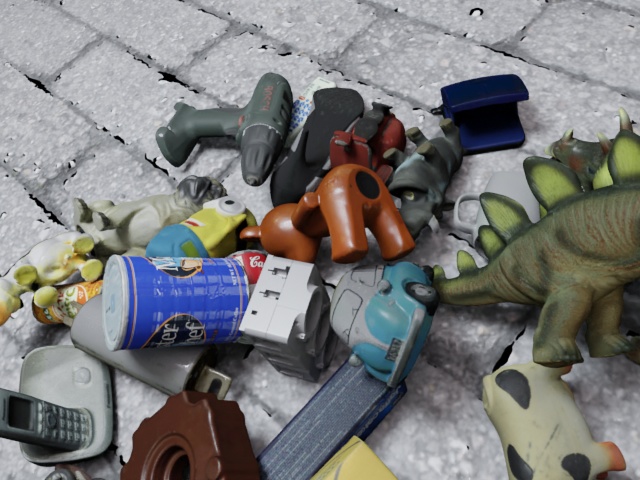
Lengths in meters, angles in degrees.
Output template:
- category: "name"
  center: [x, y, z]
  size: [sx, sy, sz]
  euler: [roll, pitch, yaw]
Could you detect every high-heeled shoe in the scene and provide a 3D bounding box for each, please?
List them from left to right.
- category: "high-heeled shoe"
  center: [0.000, -0.137, 0.819]
  size: [0.086, 0.145, 0.249]
  euler: [25, 38, 12]

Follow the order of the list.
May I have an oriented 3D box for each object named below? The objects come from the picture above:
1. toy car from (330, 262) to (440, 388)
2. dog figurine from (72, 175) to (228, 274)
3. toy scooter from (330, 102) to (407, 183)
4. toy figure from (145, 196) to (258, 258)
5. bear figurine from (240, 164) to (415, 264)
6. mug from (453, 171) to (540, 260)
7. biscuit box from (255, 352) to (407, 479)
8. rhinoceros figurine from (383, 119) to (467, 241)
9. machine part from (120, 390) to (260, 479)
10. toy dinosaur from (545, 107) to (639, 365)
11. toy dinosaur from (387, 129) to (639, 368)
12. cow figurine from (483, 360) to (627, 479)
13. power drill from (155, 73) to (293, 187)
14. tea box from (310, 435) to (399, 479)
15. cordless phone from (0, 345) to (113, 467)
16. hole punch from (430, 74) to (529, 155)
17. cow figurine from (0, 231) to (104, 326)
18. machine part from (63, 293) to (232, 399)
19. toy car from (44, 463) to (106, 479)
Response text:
- category: "toy car"
  center: [0.064, 0.070, 0.574]
  size: [0.103, 0.109, 0.162]
  euler: [20, 23, 2]
- category: "dog figurine"
  center: [-0.247, -0.035, 0.794]
  size: [0.173, 0.121, 0.190]
  euler: [21, 40, 41]
- category: "toy scooter"
  center: [0.061, -0.124, 0.736]
  size: [0.075, 0.135, 0.184]
  euler: [19, 64, 25]
- category: "toy figure"
  center: [-0.163, 0.009, 0.716]
  size: [0.082, 0.089, 0.180]
  euler: [34, 56, 23]
- category: "bear figurine"
  center: [-0.002, -0.006, 0.660]
  size: [0.196, 0.120, 0.132]
  euler: [-34, 66, 40]
- category: "mug"
  center: [0.225, -0.035, 0.678]
  size: [0.110, 0.080, 0.107]
  euler: [7, 52, 12]
- category: "biscuit box"
  center: [0.008, 0.210, 0.587]
  size: [0.203, 0.059, 0.063]
  euler: [-44, 59, -14]
- category: "rhinoceros figurine"
  center: [0.136, -0.079, 0.708]
  size: [0.073, 0.112, 0.190]
  euler: [-5, 37, 37]
- category: "machine part"
  center: [-0.142, 0.249, 0.563]
  size: [0.179, 0.056, 0.179]
  euler: [-20, 57, 34]
- category: "toy dinosaur"
  center: [0.371, 0.038, 0.528]
  size: [0.131, 0.192, 0.405]
  euler: [-17, 55, 5]
- category: "toy dinosaur"
  center: [0.246, 0.017, 0.520]
  size: [0.471, 0.105, 0.198]
  euler: [-26, 65, 43]
- category: "cow figurine"
  center: [0.216, 0.216, 0.520]
  size: [0.127, 0.085, 0.195]
  euler: [-14, 59, -2]
- category: "power drill"
  center: [-0.143, -0.162, 0.814]
  size: [0.207, 0.085, 0.232]
  euler: [-6, 48, 28]
- category: "tea box"
  center: [0.059, 0.280, 0.495]
  size: [0.098, 0.068, 0.170]
  euler: [-43, 80, -13]
- category: "cordless phone"
  center: [-0.325, 0.176, 0.615]
  size: [0.089, 0.184, 0.147]
  euler: [-22, 57, 5]
- category: "hole punch"
  center: [0.233, -0.196, 0.770]
  size: [0.142, 0.092, 0.116]
  euler: [-11, 53, 11]
- category: "cow figurine"
  center: [-0.383, 0.047, 0.711]
  size: [0.098, 0.068, 0.167]
  euler: [17, 42, 44]
- category: "machine part"
  center: [-0.217, 0.131, 0.666]
  size: [0.243, 0.079, 0.079]
  euler: [21, 66, 15]
- category: "toy car"
  center: [-0.230, 0.320, 0.560]
  size: [0.053, 0.089, 0.202]
  euler: [-34, 56, -5]
